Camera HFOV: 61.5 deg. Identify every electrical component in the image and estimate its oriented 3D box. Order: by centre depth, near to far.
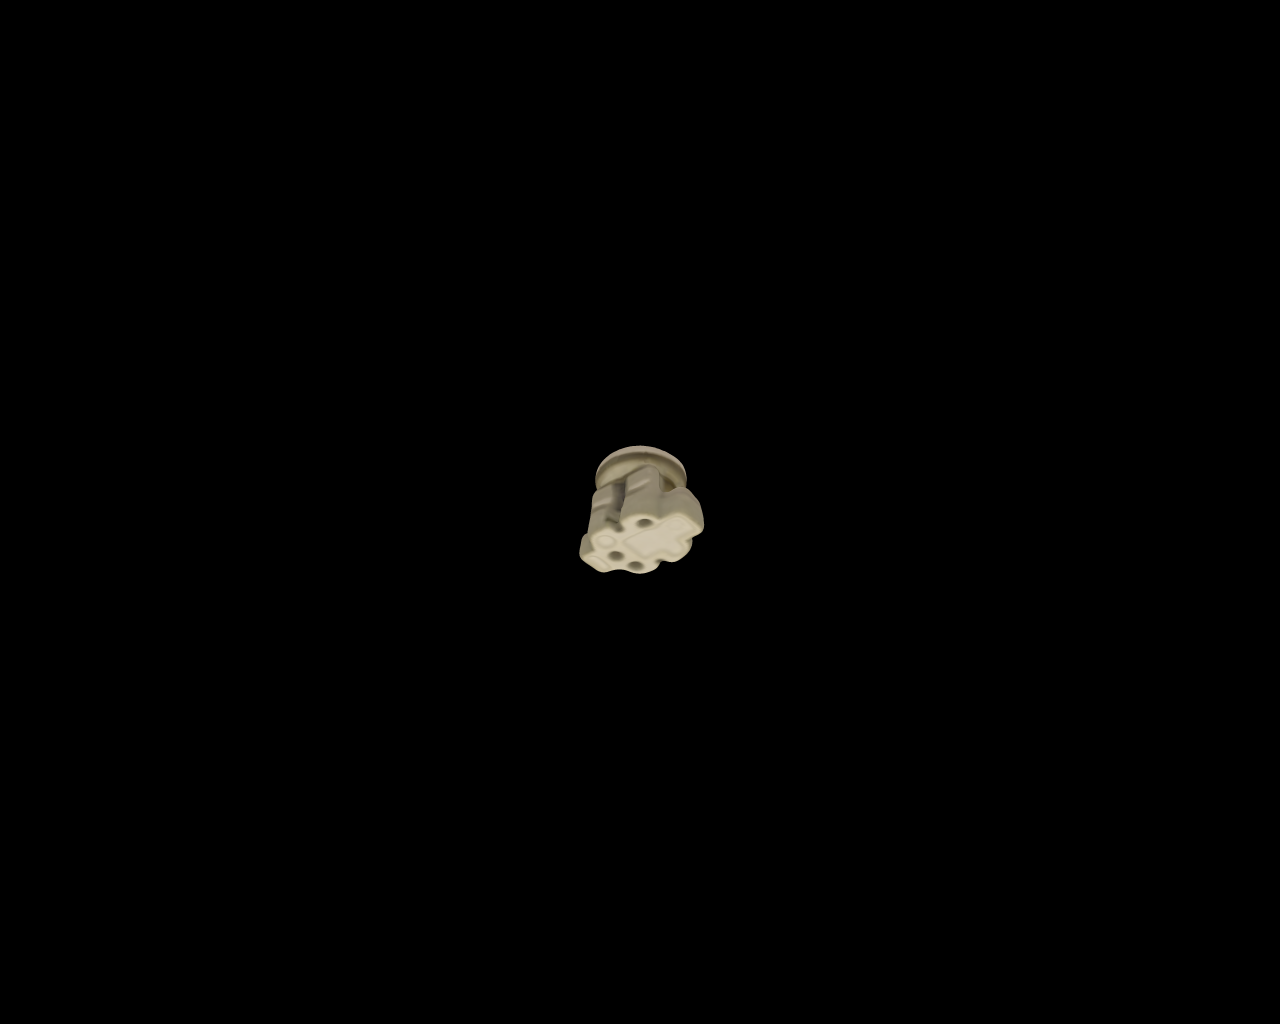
[{"bbox_3d":[0.001,-0.003,0.650,0.078,0.057,0.058,-25,-45,28],"label":"electrical component"}]
